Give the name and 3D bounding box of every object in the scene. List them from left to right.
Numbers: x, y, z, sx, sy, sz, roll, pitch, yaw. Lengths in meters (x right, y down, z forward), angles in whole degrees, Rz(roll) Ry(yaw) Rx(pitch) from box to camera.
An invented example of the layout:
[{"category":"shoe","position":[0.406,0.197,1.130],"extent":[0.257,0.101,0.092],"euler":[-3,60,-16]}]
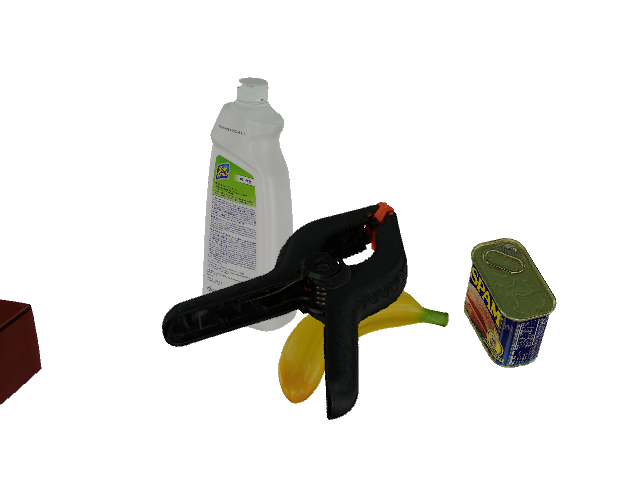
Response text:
[{"category":"foam brick","position":[-0.232,0.079,0.711],"extent":[0.053,0.051,0.078],"euler":[8,29,23]},{"category":"bleach bottle","position":[-0.068,-0.039,1.093],"extent":[0.103,0.251,0.068],"euler":[16,25,26]},{"category":"clamp","position":[0.006,0.035,0.622],"extent":[0.120,0.039,0.171],"euler":[33,49,25]},{"category":"banana","position":[0.021,0.072,0.834],"extent":[0.070,0.037,0.197],"euler":[18,27,36]},{"category":"can of meat","position":[0.184,0.064,1.058],"extent":[0.057,0.102,0.084],"euler":[-12,-41,-13]}]
